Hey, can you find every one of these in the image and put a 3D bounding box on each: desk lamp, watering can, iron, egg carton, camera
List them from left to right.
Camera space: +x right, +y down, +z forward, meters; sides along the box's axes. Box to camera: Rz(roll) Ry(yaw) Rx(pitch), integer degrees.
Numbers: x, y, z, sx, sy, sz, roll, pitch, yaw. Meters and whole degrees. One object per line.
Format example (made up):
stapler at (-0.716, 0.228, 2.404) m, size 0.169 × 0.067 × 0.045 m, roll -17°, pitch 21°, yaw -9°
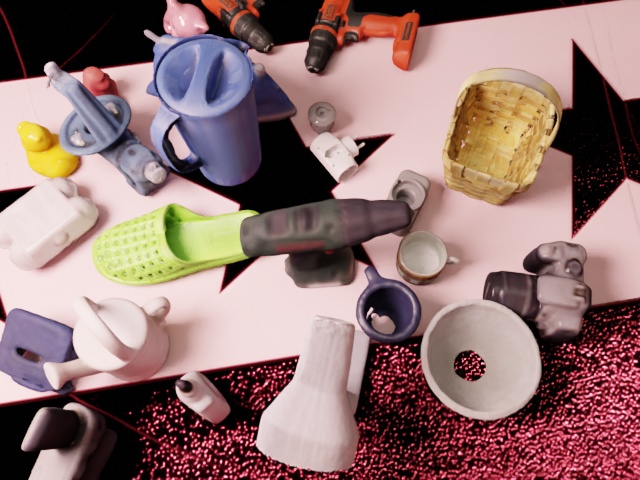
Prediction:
egg carton at (-0.430, -0.026, 0.901) m, size 0.107 × 0.069 × 0.150 m, roll 42°, pitch 75°, yaw 15°
watering can at (-0.282, 0.136, 0.772) m, size 0.100 × 0.194 × 0.173 m, roll 27°, pitch 72°, yaw 10°
iron at (-0.166, -0.280, 0.958) m, size 0.258 × 0.141 × 0.119 m, roll 13°, pitch 70°, yaw 5°
desk lamp at (0.001, 0.188, 0.741) m, size 0.118 × 0.213 × 0.203 m, roll 12°, pitch 70°, yaw 5°
camera at (0.318, 0.068, 0.846) m, size 0.136 × 0.101 × 0.143 m, roll 9°, pitch 69°, yaw 4°

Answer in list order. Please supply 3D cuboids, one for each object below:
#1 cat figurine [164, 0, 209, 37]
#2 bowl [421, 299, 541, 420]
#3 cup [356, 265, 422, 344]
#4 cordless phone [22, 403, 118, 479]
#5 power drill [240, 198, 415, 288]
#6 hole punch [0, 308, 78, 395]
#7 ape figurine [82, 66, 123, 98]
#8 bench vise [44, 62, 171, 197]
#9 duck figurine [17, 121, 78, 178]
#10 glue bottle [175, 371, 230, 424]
cat figurine at (-0.241, -0.390, 1.013) m, size 0.067 × 0.118 × 0.127 m, roll -29°, pitch 72°, yaw -10°
bowl at (0.222, 0.173, 0.820) m, size 0.167 × 0.075 × 0.167 m, roll 0°, pitch 69°, yaw 0°
cup at (0.090, 0.101, 0.837) m, size 0.092 × 0.095 × 0.117 m, roll -21°, pitch 70°, yaw -7°
cordless phone at (-0.345, 0.279, 0.723) m, size 0.094 × 0.185 × 0.148 m, roll 14°, pitch 70°, yaw 6°
power drill at (0.007, 0.003, 0.814) m, size 0.229 × 0.208 × 0.075 m, roll -5°, pitch 69°, yaw -1°
hole punch at (-0.400, 0.161, 0.818) m, size 0.108 × 0.091 × 0.101 m, roll 19°, pitch 70°, yaw 7°
ape figurine at (-0.374, -0.258, 0.977) m, size 0.076 × 0.092 × 0.078 m, roll 2°, pitch 69°, yaw 1°
bench vise at (-0.318, -0.175, 0.877) m, size 0.207 × 0.220 × 0.121 m, roll 19°, pitch 70°, yaw 8°
duck figurine at (-0.455, -0.155, 0.941) m, size 0.104 × 0.086 × 0.077 m, roll 40°, pitch 74°, yaw 14°
glue bottle at (-0.163, 0.202, 0.758) m, size 0.078 × 0.173 × 0.037 m, roll 42°, pitch 75°, yaw 15°
